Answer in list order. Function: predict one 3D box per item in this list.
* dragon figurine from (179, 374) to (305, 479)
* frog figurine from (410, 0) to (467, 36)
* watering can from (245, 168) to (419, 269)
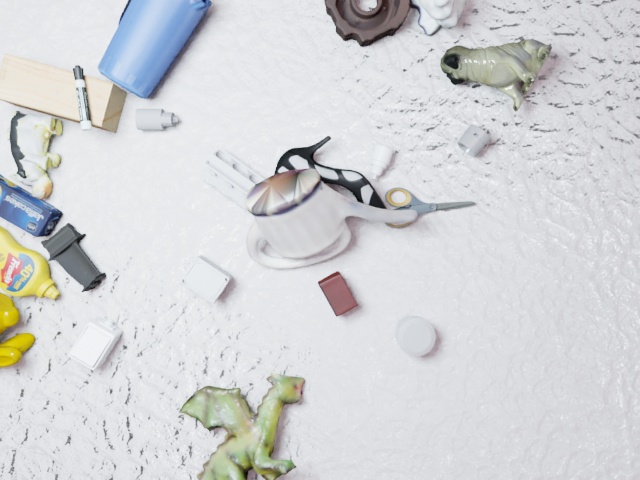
[{"bbox_3d":[-0.197,0.419,1.055,0.411,0.121,0.245,-31,76,-5],"label":"dragon figurine"},{"bbox_3d":[0.245,-0.497,1.032,0.123,0.159,0.137,-6,92,-5],"label":"frog figurine"},{"bbox_3d":[0.003,-0.051,1.006,0.346,0.106,0.220,-21,132,10],"label":"watering can"}]
